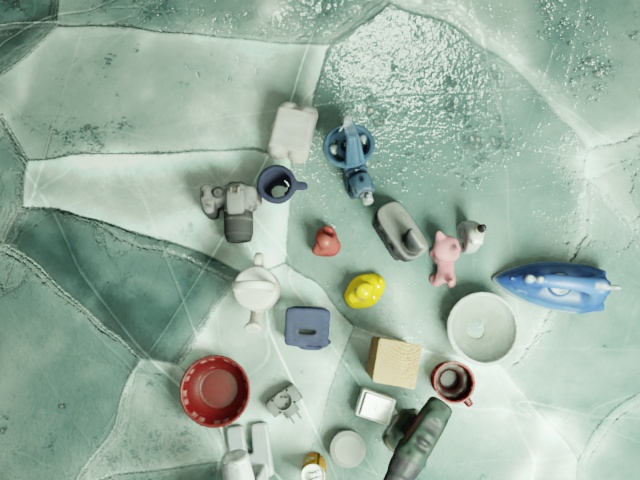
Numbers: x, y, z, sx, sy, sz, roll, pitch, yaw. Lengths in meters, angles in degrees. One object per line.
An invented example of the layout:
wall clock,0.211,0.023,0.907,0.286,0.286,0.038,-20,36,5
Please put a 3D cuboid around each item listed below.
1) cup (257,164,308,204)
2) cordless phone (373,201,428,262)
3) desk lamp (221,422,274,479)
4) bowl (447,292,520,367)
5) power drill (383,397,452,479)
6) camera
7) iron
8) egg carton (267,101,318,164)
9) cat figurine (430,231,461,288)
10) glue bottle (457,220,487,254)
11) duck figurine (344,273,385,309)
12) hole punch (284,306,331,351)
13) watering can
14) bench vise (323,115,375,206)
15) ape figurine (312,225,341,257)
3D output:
cup,-0.086,-0.124,1.365,0.117,0.095,0.092,2,82,1
cordless phone,0.190,-0.026,1.305,0.094,0.185,0.147,-36,83,-4
desk lamp,-0.161,0.513,1.217,0.118,0.213,0.203,-9,82,-1
bowl,0.371,0.205,1.328,0.167,0.075,0.167,0,82,0
power drill,0.193,0.438,1.228,0.075,0.208,0.230,34,84,5
camera,-0.210,-0.064,1.354,0.143,0.101,0.137,-2,82,0
iron,0.539,0.101,1.308,0.258,0.141,0.119,6,82,1
egg carton,-0.067,-0.262,1.397,0.107,0.069,0.150,12,82,2
cat figurine,0.294,0.044,1.329,0.067,0.118,0.128,-2,82,0
glue bottle,0.352,-0.014,1.309,0.037,0.173,0.078,-6,82,0
duck figurine,0.106,0.117,1.335,0.104,0.086,0.077,-32,83,-4
hole punch,-0.027,0.203,1.321,0.108,0.091,0.101,3,82,1
watering can,-0.141,0.117,1.282,0.101,0.194,0.173,-19,82,-2
bench vise,0.089,-0.193,1.311,0.121,0.220,0.207,-36,83,-4
ape figurine,0.012,0.005,1.348,0.078,0.092,0.076,-43,84,-5
